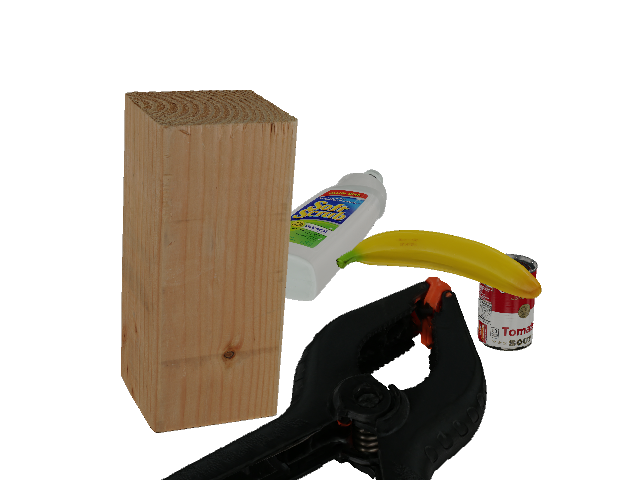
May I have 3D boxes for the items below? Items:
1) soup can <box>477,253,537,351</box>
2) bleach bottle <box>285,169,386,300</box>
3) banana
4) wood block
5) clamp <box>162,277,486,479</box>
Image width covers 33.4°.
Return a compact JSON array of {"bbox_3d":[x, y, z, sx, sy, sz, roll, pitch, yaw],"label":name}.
[{"bbox_3d":[0.227,0.075,1.302,0.068,0.102,0.068,0,19,0],"label":"soup can"},{"bbox_3d":[0.008,-0.021,1.328,0.103,0.068,0.250,13,36,23],"label":"bleach bottle"},{"bbox_3d":[0.119,0.021,1.047,0.198,0.037,0.069,7,45,13],"label":"banana"},{"bbox_3d":[-0.078,0.011,0.708,0.090,0.206,0.090,-4,22,-24],"label":"wood block"},{"bbox_3d":[0.025,0.081,0.417,0.120,0.039,0.171,29,50,21],"label":"clamp"}]
